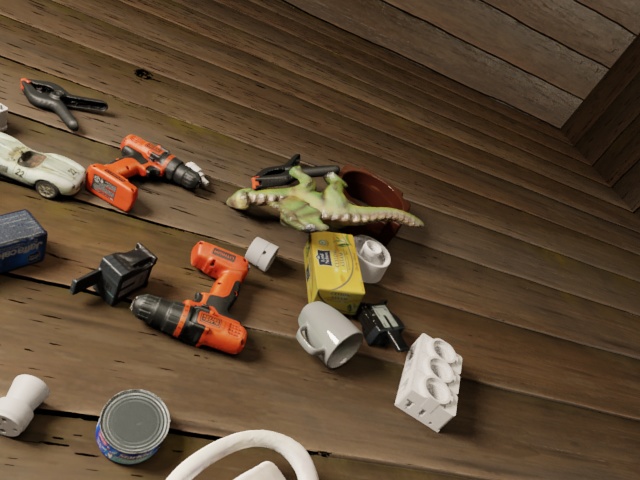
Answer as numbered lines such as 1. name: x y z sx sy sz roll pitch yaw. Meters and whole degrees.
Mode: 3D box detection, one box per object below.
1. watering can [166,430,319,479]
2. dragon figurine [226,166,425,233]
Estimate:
1. watering can: -0.108 0.347 0.547 0.227 0.102 0.351 47 37 21
2. dragon figurine: 0.003 -0.054 1.071 0.411 0.120 0.247 13 25 14
